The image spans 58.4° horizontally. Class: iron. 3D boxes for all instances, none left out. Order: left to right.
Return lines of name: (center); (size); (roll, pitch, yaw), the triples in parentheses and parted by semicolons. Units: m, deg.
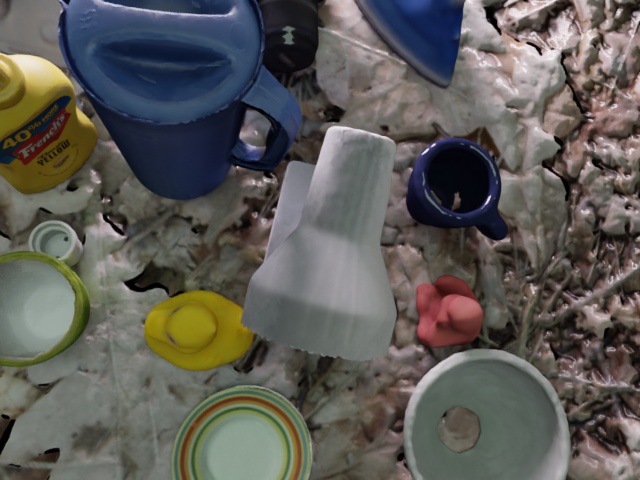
iron: (0.106, -0.309, 0.623); (0.119, 0.141, 0.258); (-25, 84, -15)

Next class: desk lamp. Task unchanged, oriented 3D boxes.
desk lamp: (0.005, 0.002, 0.502); (0.118, 0.213, 0.203); (13, 76, -8)

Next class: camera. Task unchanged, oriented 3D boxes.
camera: (-0.052, -0.257, 0.602); (0.143, 0.100, 0.137); (0, 79, -11)

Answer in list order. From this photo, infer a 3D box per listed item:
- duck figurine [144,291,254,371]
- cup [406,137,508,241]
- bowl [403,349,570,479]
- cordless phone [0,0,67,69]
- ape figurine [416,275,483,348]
duck figurine: (-0.112, 0.082, 0.529); (0.104, 0.086, 0.077); (7, 77, -9)
cup: (0.137, -0.040, 0.598); (0.092, 0.095, 0.118); (-43, 89, -16)
bowl: (0.152, 0.192, 0.564); (0.167, 0.074, 0.167); (2, 78, -11)
cordless phone: (-0.274, -0.242, 0.512); (0.148, 0.185, 0.094); (12, 76, -8)
ape figurine: (0.134, 0.075, 0.575); (0.076, 0.092, 0.078); (41, 74, 0)
